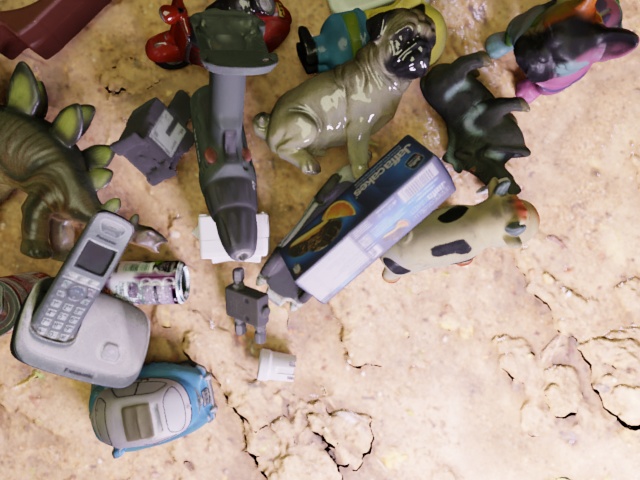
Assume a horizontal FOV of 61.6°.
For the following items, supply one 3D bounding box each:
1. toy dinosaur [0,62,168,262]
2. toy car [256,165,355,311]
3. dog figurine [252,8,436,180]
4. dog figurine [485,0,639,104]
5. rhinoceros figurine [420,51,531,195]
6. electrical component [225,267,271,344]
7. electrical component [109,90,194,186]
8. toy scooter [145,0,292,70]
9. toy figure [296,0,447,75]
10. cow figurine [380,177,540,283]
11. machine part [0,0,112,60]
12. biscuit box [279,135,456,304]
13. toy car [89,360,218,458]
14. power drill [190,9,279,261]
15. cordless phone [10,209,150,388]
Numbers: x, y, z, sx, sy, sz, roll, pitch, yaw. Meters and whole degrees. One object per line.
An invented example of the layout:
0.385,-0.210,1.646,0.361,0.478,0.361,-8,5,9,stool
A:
-0.387,-0.113,0.651,0.472,0.105,0.198,26,84,4,toy dinosaur
-0.001,-0.002,0.679,0.073,0.056,0.201,37,93,-4,toy car
0.024,-0.178,0.606,0.172,0.121,0.190,7,121,-17,dog figurine
0.288,-0.232,0.595,0.191,0.219,0.108,-30,95,1,dog figurine
0.198,-0.138,0.668,0.112,0.073,0.190,-31,92,-1,rhinoceros figurine
-0.090,0.082,0.676,0.063,0.021,0.093,14,113,34,electrical component
-0.195,-0.134,0.659,0.048,0.119,0.074,-19,134,31,electrical component
-0.123,-0.252,0.630,0.184,0.135,0.075,-16,91,-1,toy scooter
0.065,-0.241,0.661,0.180,0.082,0.089,-16,104,-5,toy figure
0.162,-0.011,0.639,0.195,0.127,0.085,-11,75,2,cow figurine
-0.363,-0.337,0.642,0.201,0.087,0.201,43,86,1,machine part
0.051,-0.022,0.599,0.202,0.063,0.059,-42,130,7,biscuit box
-0.214,0.210,0.660,0.162,0.103,0.109,-7,93,2,toy car
-0.094,-0.120,0.579,0.086,0.207,0.232,-9,55,-13,power drill
-0.241,0.064,0.607,0.146,0.089,0.184,30,92,-37,cordless phone
